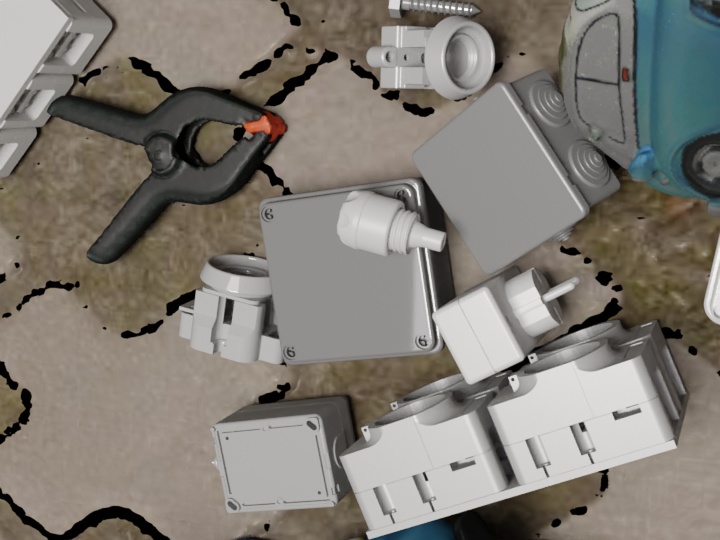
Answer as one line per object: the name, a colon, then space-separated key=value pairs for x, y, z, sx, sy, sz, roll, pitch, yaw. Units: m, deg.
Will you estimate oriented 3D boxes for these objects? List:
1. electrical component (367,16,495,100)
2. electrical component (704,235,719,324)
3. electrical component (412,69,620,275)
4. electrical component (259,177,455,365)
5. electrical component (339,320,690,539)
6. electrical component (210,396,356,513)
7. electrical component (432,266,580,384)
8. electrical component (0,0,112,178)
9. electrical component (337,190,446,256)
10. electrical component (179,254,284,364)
electrical component: x=0.047 y=-0.127 z=0.643 sx=0.055 sy=0.066 sz=0.048 roll=14 pitch=106 yaw=52
electrical component: x=0.254 y=0.000 z=0.592 sx=0.113 sy=0.057 sz=0.078 roll=13 pitch=103 yaw=18
electrical component: x=0.092 y=-0.058 z=0.632 sx=0.100 sy=0.048 sz=0.099 roll=-36 pitch=84 yaw=49
electrical component: x=0.000 y=0.000 z=0.687 sx=0.109 sy=0.056 sz=0.108 roll=-6 pitch=96 yaw=21
electrical component: x=0.092 y=0.089 z=0.641 sx=0.186 sy=0.105 sz=0.060 roll=-22 pitch=90 yaw=22
electrical component: x=-0.053 y=0.123 z=0.725 sx=0.096 sy=0.061 sz=0.061 roll=-9 pitch=96 yaw=21
electrical component: x=0.096 y=0.023 z=0.641 sx=0.076 sy=0.083 sz=0.047 roll=-28 pitch=88 yaw=22
electrical component: x=-0.255 y=-0.146 z=0.755 sx=0.089 sy=0.062 sz=0.150 roll=45 pitch=111 yaw=8
electrical component: x=0.020 y=-0.024 z=0.626 sx=0.061 sy=0.035 sz=0.035 roll=16 pitch=104 yaw=15
electrical component: x=-0.081 y=0.024 z=0.721 sx=0.078 sy=0.058 sz=0.057 roll=14 pitch=106 yaw=18
